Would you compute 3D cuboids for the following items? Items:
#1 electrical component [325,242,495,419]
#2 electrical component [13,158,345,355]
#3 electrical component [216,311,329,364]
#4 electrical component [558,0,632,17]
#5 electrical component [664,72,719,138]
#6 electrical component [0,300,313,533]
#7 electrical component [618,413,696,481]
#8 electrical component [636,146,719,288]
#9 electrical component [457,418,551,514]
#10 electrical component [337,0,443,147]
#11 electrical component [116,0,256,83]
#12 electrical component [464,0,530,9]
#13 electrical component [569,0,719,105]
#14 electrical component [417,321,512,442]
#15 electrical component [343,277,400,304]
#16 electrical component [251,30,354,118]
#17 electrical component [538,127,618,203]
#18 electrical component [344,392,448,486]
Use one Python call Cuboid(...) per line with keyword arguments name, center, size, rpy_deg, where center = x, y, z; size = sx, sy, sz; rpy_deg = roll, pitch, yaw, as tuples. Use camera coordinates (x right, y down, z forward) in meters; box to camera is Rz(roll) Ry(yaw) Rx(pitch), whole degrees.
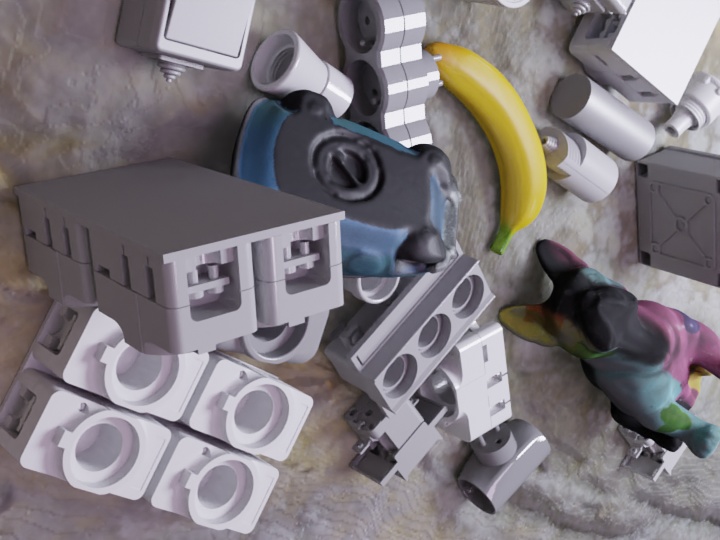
Cuboid(name="electrical component", center=(0.036, 0.040, 0.812), size=(0.121, 0.063, 0.078), rpy_deg=(-48, 136, -18))
Cuboid(name="electrical component", center=(-0.105, -0.011, 0.604), size=(0.105, 0.186, 0.060), rpy_deg=(-16, 113, -35))
Cuboid(name="electrical component", center=(-0.071, 0.029, 0.728), size=(0.095, 0.059, 0.053), rpy_deg=(15, 93, -41))
Cuboid(name="electrical component", center=(0.187, -0.248, 0.853), size=(0.061, 0.062, 0.096), rpy_deg=(34, 81, -40))
Cuboid(name="electrical component", center=(0.307, -0.149, 0.994), size=(0.062, 0.048, 0.048), rpy_deg=(-44, 126, -12))
Cuboid(name="electrical component", center=(-0.128, 0.097, 0.702), size=(0.186, 0.060, 0.105), rpy_deg=(30, 84, -41))
Cuboid(name="electrical component", center=(0.295, 0.165, 1.079), size=(0.081, 0.042, 0.063), rpy_deg=(-52, 127, -15))
Cuboid(name="electrical component", center=(0.312, -0.049, 0.984), size=(0.056, 0.109, 0.108), rpy_deg=(-22, 116, -30))
Cuboid(name="electrical component", center=(0.120, 0.158, 0.933), size=(0.077, 0.043, 0.079), rpy_deg=(-42, 125, -22))
Cuboid(name="electrical component", center=(0.031, -0.136, 0.766), size=(0.074, 0.052, 0.138), rpy_deg=(-19, 116, -34))
Cuboid(name="electrical component", center=(-0.101, -0.159, 0.646), size=(0.062, 0.061, 0.096), rpy_deg=(7, 98, -40))
Cuboid(name="electrical component", center=(0.099, -0.224, 0.799), size=(0.055, 0.047, 0.055), rpy_deg=(-13, 111, -36))
Cuboid(name="electrical component", center=(0.249, -0.226, 0.905), size=(0.089, 0.062, 0.150), rpy_deg=(30, 84, -31))
Cuboid(name="electrical component", center=(0.083, 0.088, 0.877), size=(0.056, 0.050, 0.089), rpy_deg=(-25, 118, -32))
Cuboid(name="electrical component", center=(0.000, 0.000, 0.786), size=(0.040, 0.046, 0.040), rpy_deg=(-13, 111, -36))
Cuboid(name="electrical component", center=(-0.036, -0.127, 0.723), size=(0.065, 0.044, 0.044), rpy_deg=(26, 86, -46))
Cuboid(name="electrical component", center=(0.177, -0.092, 0.905), size=(0.081, 0.043, 0.043), rpy_deg=(26, 86, -41))
Cuboid(name="electrical component", center=(0.024, 0.124, 0.847), size=(0.081, 0.042, 0.063), rpy_deg=(-47, 126, -19))
